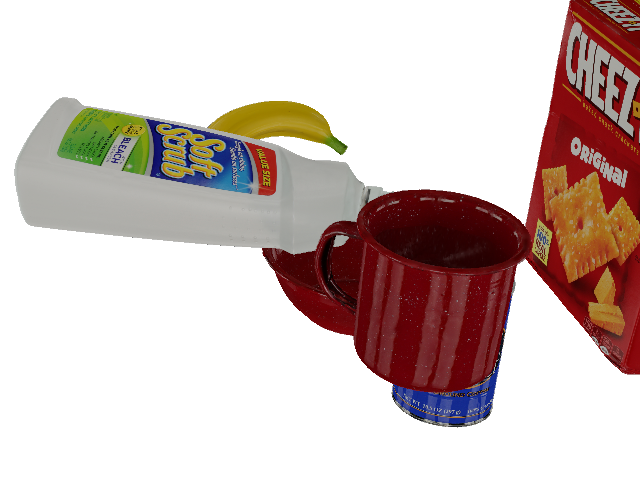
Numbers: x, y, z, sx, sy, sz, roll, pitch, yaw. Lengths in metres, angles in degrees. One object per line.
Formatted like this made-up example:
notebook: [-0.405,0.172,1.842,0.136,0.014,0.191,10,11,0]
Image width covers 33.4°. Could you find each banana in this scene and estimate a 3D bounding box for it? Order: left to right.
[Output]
banana: [-0.058,-0.114,1.108,0.197,0.037,0.070,-11,51,-39]

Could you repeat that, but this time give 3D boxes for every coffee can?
coffee can: [0.129,0.096,1.048,0.103,0.140,0.103,5,23,-2]

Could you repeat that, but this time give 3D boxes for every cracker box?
cracker box: [0.215,-0.040,0.738,0.072,0.214,0.164,-7,34,-15]

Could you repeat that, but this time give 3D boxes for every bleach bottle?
bleach bottle: [-0.074,-0.040,0.737,0.251,0.068,0.102,7,39,8]

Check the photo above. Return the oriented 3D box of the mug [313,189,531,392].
mug: [0.050,0.025,0.585,0.117,0.081,0.093,15,30,17]

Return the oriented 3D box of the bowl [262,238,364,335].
bowl: [0.031,0.031,0.875,0.162,0.055,0.162,4,28,-2]
